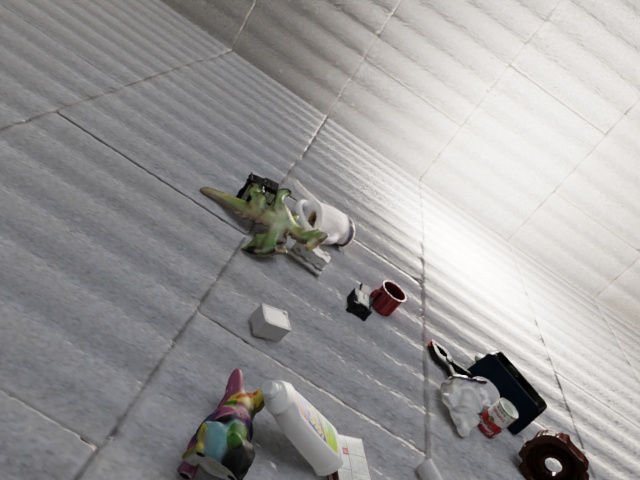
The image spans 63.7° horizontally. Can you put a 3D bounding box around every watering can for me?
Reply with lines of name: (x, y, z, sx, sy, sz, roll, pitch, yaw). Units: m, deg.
watering can: (0.006, -0.093, 1.849, 0.223, 0.102, 0.356, 23, 30, -27)

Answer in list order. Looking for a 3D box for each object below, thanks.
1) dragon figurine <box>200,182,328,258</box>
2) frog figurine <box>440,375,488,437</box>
dragon figurine: (-0.178, -0.049, 1.562, 0.410, 0.119, 0.249, 8, 42, -5)
frog figurine: (0.401, 0.470, 1.451, 0.136, 0.122, 0.162, 28, 62, -36)
